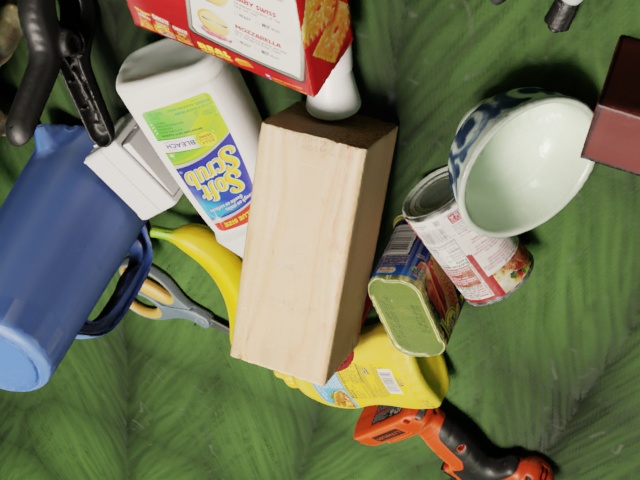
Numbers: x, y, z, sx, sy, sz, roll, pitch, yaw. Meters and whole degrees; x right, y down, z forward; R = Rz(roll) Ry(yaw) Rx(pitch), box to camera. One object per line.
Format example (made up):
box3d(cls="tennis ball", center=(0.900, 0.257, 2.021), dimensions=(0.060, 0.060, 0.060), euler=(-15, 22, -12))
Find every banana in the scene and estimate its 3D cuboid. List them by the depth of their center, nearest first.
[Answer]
box3d(cls="banana", center=(-0.096, 0.047, 1.090), dimensions=(0.070, 0.037, 0.197), euler=(-7, 130, 29))

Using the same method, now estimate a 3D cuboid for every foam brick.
box3d(cls="foam brick", center=(0.215, -0.090, 0.725), dimensions=(0.051, 0.078, 0.053), euler=(18, 142, 12))

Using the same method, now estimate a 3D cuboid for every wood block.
box3d(cls="wood block", center=(-0.006, 0.001, 0.883), dimensions=(0.090, 0.090, 0.206), euler=(16, 114, 15))

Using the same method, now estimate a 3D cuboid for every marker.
box3d(cls="marker", center=(0.176, -0.182, 0.694), dimensions=(0.020, 0.020, 0.121), euler=(26, 141, 4))

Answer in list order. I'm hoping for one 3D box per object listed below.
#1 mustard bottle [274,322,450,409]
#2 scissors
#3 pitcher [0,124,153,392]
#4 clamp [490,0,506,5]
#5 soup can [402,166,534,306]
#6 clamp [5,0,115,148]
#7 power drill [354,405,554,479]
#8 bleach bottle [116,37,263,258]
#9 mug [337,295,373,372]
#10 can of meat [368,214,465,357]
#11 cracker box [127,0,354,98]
box3d(cls="mustard bottle", center=(0.031, 0.129, 1.087), dimensions=(0.192, 0.058, 0.096), euler=(-8, 124, 37))
box3d(cls="scissors", center=(-0.142, 0.090, 1.183), dimensions=(0.201, 0.016, 0.096), euler=(37, 142, -10))
box3d(cls="pitcher", center=(-0.245, 0.023, 0.994), dimensions=(0.149, 0.242, 0.145), euler=(23, 140, -3))
box3d(cls="clamp", center=(0.043, -0.249, 0.689), dimensions=(0.165, 0.036, 0.210), euler=(11, 141, 20))
box3d(cls="soup can", center=(0.122, -0.004, 0.881), dimensions=(0.069, 0.068, 0.102), euler=(-16, 123, 41))
box3d(cls="clamp", center=(-0.211, -0.155, 0.890), dimensions=(0.039, 0.171, 0.120), euler=(4, 177, 22))
box3d(cls="power drill", center=(0.130, 0.237, 1.149), dimensions=(0.187, 0.057, 0.185), euler=(38, 137, -15))
box3d(cls="bleach bottle", center=(-0.076, -0.064, 0.939), dimensions=(0.103, 0.068, 0.250), euler=(-12, 132, 20))
box3d(cls="mug", center=(0.009, 0.061, 1.009), dimensions=(0.093, 0.081, 0.117), euler=(36, 141, -8))
box3d(cls="can of meat", center=(0.088, 0.040, 0.937), dimensions=(0.058, 0.083, 0.102), euler=(-2, 131, 32))
box3d(cls="cracker box", center=(-0.067, -0.207, 0.720), dimensions=(0.164, 0.072, 0.213), euler=(25, 158, 17))
